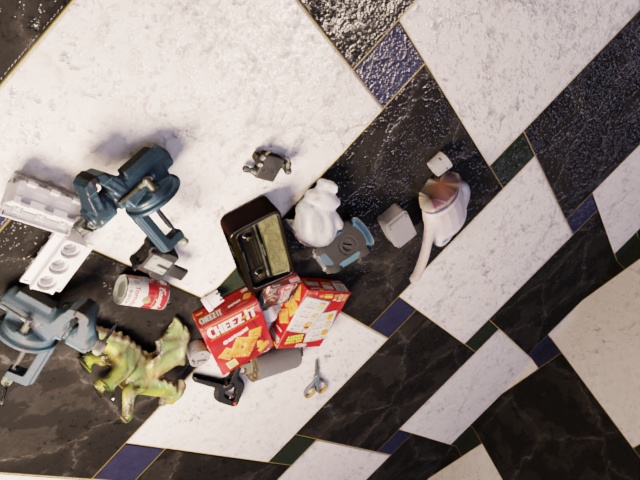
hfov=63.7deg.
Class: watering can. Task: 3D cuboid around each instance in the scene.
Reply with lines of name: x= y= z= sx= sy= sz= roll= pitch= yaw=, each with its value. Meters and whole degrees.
watering can: x=0.343 y=-0.053 z=1.501 sx=0.352 sy=0.105 sz=0.220 roll=-53 pitch=140 yaw=-20

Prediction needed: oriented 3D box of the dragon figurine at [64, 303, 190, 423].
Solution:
dragon figurine: x=-0.432 y=0.270 z=1.244 sx=0.246 sy=0.123 sz=0.402 roll=-33 pitch=125 yaw=-37

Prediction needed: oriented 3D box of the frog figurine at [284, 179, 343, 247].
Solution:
frog figurine: x=0.004 y=-0.064 z=1.265 sx=0.136 sy=0.125 sz=0.157 roll=28 pitch=118 yaw=-26
